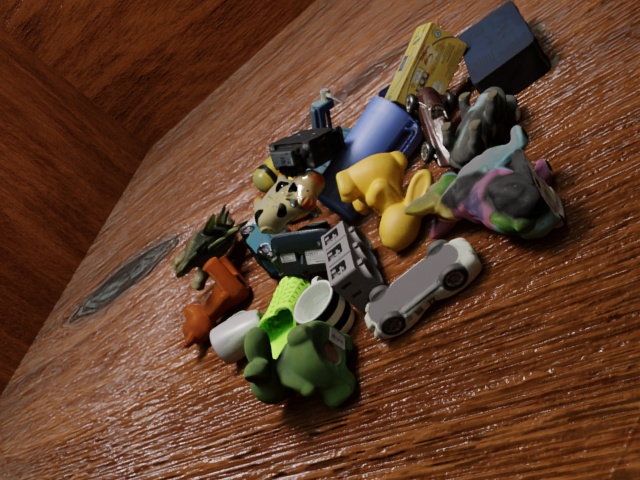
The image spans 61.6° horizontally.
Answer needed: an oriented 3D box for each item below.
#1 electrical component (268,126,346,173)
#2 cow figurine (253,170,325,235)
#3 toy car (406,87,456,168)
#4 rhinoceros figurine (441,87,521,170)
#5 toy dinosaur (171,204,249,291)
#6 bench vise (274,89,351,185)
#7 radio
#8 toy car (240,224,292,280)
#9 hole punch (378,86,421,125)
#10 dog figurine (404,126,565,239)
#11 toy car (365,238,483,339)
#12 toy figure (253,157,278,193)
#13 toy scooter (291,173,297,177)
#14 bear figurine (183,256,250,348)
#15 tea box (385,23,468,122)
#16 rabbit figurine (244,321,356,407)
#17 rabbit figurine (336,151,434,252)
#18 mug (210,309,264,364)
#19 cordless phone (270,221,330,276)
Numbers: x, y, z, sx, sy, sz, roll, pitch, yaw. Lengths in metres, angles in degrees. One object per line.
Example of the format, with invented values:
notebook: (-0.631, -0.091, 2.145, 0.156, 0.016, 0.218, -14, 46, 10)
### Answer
electrical component: (-0.031, -0.177, 1.058, 0.115, 0.058, 0.134, 1, 26, 41)
cow figurine: (-0.063, -0.075, 1.081, 0.195, 0.085, 0.127, -38, 41, 38)
toy car: (0.220, -0.213, 0.996, 0.053, 0.089, 0.202, 98, 168, -51)
rhinoceros figurine: (0.277, -0.192, 0.899, 0.073, 0.112, 0.190, 2, 42, 46)
toy dinosaur: (-0.283, 0.019, 1.341, 0.198, 0.105, 0.471, -53, 8, 23)
bench vise: (0.009, -0.213, 1.202, 0.224, 0.240, 0.129, -35, 46, -30)
radio: (0.355, -0.368, 1.054, 0.131, 0.073, 0.230, -32, 33, 28)
toy car: (-0.104, 0.011, 1.211, 0.103, 0.109, 0.162, -36, 34, -13)
hole punch: (0.205, -0.321, 1.197, 0.116, 0.092, 0.142, -43, 24, 2)
dog figurine: (0.233, -0.052, 0.799, 0.219, 0.108, 0.191, -32, 34, 37)
toy car: (0.150, 0.074, 0.810, 0.202, 0.056, 0.074, -41, 35, 17)
toy figure: (-0.118, -0.210, 1.518, 0.180, 0.089, 0.082, -57, 21, -11)
toy scooter: (-0.015, -0.225, 1.407, 0.135, 0.075, 0.184, -51, 23, -8)
bear figurine: (-0.261, 0.146, 1.243, 0.196, 0.132, 0.120, -41, -4, 6)
tea box: (0.213, -0.338, 1.093, 0.169, 0.098, 0.068, -64, 18, 3)
rabbit figurine: (-0.050, 0.206, 0.831, 0.170, 0.159, 0.121, -36, 40, 26)
rabbit figurine: (0.132, -0.063, 0.958, 0.162, 0.121, 0.173, -23, 62, 9)
mug: (-0.157, 0.185, 1.096, 0.107, 0.080, 0.110, -31, 26, 9)
cordless phone: (-0.002, -0.004, 1.109, 0.147, 0.088, 0.184, -9, 17, 29)
